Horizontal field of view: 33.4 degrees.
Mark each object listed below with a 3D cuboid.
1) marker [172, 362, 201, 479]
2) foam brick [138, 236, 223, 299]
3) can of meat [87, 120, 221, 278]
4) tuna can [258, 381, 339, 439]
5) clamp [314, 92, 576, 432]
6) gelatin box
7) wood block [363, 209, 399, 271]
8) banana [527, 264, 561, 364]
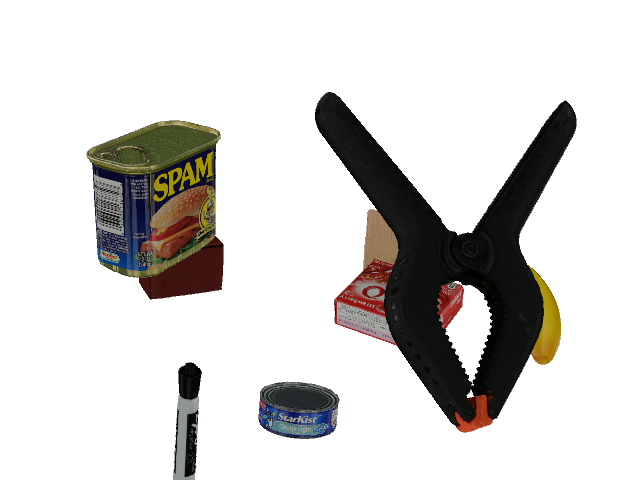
[{"bbox_3d":[-0.111,0.154,0.884,0.020,0.121,0.020,5,26,-3],"label":"marker"},{"bbox_3d":[-0.143,0.023,1.090,0.078,0.051,0.053,-7,21,-21],"label":"foam brick"},{"bbox_3d":[-0.117,-0.031,0.763,0.058,0.084,0.101,16,27,26],"label":"can of meat"},{"bbox_3d":[-0.024,0.182,1.147,0.086,0.034,0.086,5,12,-1],"label":"tuna can"},{"bbox_3d":[0.072,0.004,0.628,0.164,0.210,0.036,7,-18,-8],"label":"clamp"},{"bbox_3d":[0.067,0.055,0.911,0.089,0.030,0.073,17,36,26],"label":"gelatin box"},{"bbox_3d":[0.109,0.036,1.582,0.091,0.090,0.206,5,24,2],"label":"wood block"},{"bbox_3d":[0.203,0.059,1.109,0.069,0.037,0.198,-33,37,-5],"label":"banana"}]
